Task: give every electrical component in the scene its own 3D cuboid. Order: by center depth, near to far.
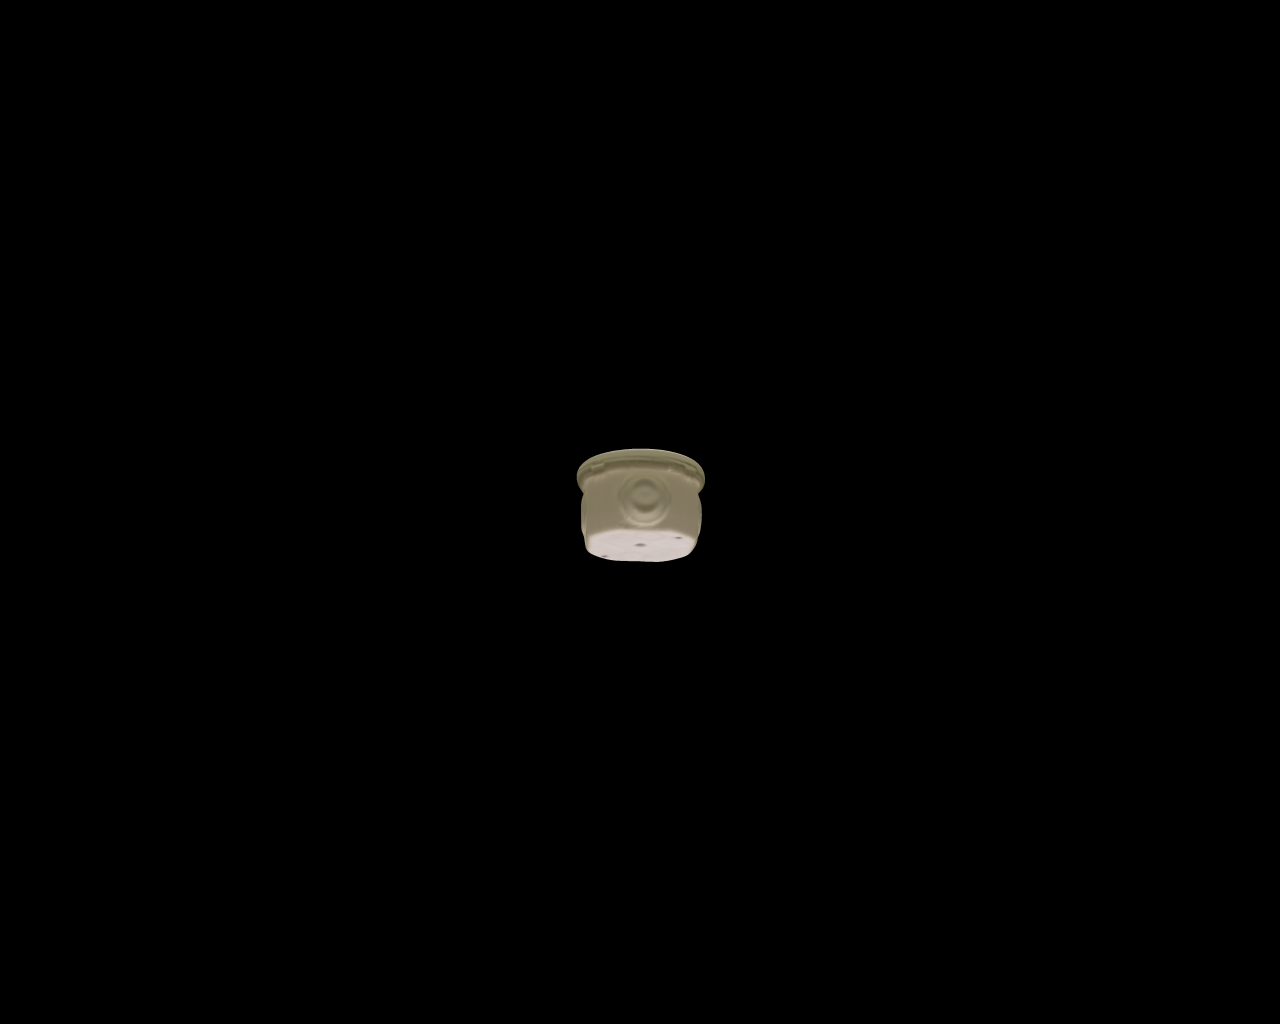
[{"bbox_3d":[0.001,-0.003,0.650,0.080,0.051,0.080,0,-19,0],"label":"electrical component"}]
